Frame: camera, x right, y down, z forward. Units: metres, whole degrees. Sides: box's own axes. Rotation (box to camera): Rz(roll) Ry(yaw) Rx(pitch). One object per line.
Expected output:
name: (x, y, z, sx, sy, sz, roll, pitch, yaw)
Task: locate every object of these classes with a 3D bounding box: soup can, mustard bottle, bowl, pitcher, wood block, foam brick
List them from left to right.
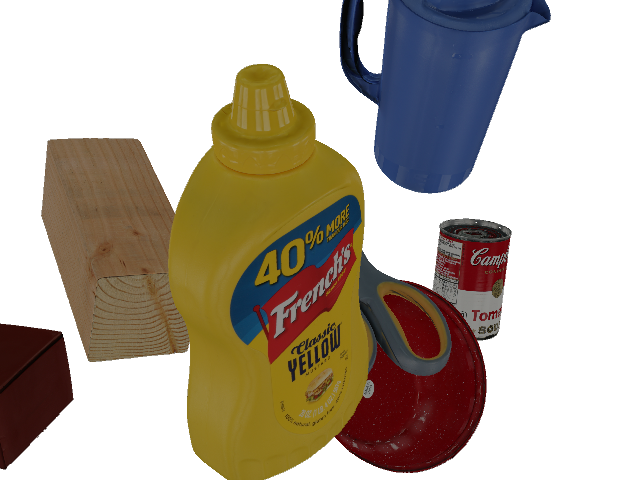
foam brick: (-0.199, 0.094, 0.666, 0.053, 0.051, 0.078, 7, 29, 21)
wood block: (-0.181, 0.001, 0.945, 0.090, 0.091, 0.206, -3, 38, -26)
mustard bottle: (-0.020, 0.012, 0.461, 0.058, 0.192, 0.096, 30, 48, 35)
bowl: (0.049, 0.114, 0.861, 0.162, 0.162, 0.055, 0, 3, 30)
pitcher: (0.108, -0.163, 1.042, 0.144, 0.149, 0.243, -27, -31, -24)
soup can: (0.143, 0.037, 1.022, 0.068, 0.102, 0.068, 4, 16, -1)

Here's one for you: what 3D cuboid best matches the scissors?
scissors: (0.004, 0.020, 0.689, 0.096, 0.016, 0.202, -27, 52, -21)
